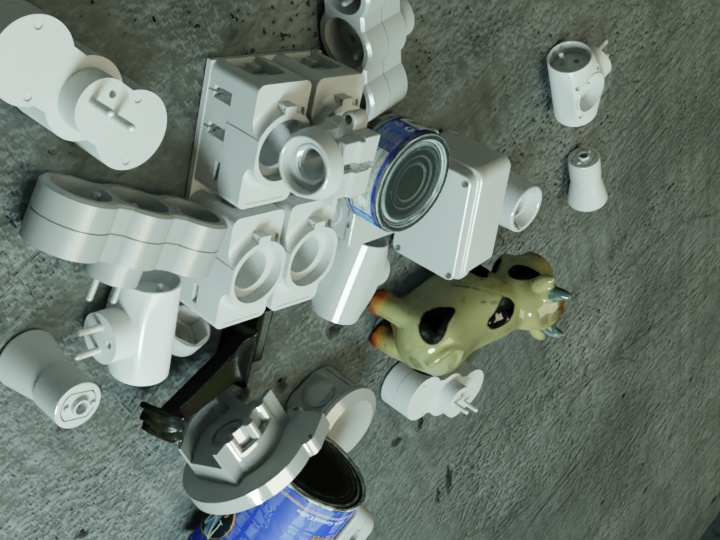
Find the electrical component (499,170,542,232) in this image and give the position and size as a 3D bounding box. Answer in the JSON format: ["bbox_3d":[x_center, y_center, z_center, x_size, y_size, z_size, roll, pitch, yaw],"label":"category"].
[{"bbox_3d":[0.146,-0.069,1.062,0.055,0.047,0.055,-34,141,-33],"label":"electrical component"}]

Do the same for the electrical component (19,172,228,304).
[{"bbox_3d":[-0.155,-0.012,0.692,0.138,0.052,0.073,9,109,-48],"label":"electrical component"}]

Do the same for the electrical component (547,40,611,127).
[{"bbox_3d":[0.221,-0.194,1.058,0.079,0.044,0.077,-47,146,-17],"label":"electrical component"}]

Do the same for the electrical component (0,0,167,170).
[{"bbox_3d":[-0.156,-0.097,0.607,0.052,0.074,0.138,-57,148,-2],"label":"electrical component"}]

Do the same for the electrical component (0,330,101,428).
[{"bbox_3d":[-0.200,0.073,0.701,0.044,0.065,0.044,-34,141,-33],"label":"electrical component"}]

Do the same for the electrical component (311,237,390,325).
[{"bbox_3d":[0.000,0.000,0.929,0.079,0.043,0.077,-19,136,-57],"label":"electrical component"}]

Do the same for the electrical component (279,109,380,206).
[{"bbox_3d":[-0.021,-0.073,0.719,0.055,0.048,0.066,-23,135,-52],"label":"electrical component"}]

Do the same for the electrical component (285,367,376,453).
[{"bbox_3d":[-0.028,0.134,0.999,0.080,0.051,0.080,-34,141,-33],"label":"electrical component"}]

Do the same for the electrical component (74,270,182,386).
[{"bbox_3d":[-0.164,0.042,0.745,0.079,0.043,0.077,-18,131,-46],"label":"electrical component"}]

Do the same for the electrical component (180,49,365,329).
[{"bbox_3d":[-0.065,-0.057,0.776,0.105,0.060,0.186,-18,131,-46],"label":"electrical component"}]

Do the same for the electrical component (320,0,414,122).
[{"bbox_3d":[0.014,-0.180,0.784,0.074,0.052,0.138,-37,143,-30],"label":"electrical component"}]

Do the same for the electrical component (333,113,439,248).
[{"bbox_3d":[0.011,-0.076,0.873,0.100,0.048,0.099,-21,133,-43],"label":"electrical component"}]

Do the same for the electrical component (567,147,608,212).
[{"bbox_3d":[0.247,-0.102,1.177,0.044,0.044,0.065,-42,140,-22],"label":"electrical component"}]

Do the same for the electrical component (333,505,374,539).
[{"bbox_3d":[-0.037,0.228,1.026,0.053,0.095,0.059,-50,147,-11],"label":"electrical component"}]

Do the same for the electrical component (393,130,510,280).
[{"bbox_3d":[0.079,-0.057,0.954,0.057,0.078,0.113,-29,138,-41],"label":"electrical component"}]

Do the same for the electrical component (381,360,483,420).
[{"bbox_3d":[0.091,0.131,1.134,0.138,0.074,0.052,-1,118,-53],"label":"electrical component"}]
